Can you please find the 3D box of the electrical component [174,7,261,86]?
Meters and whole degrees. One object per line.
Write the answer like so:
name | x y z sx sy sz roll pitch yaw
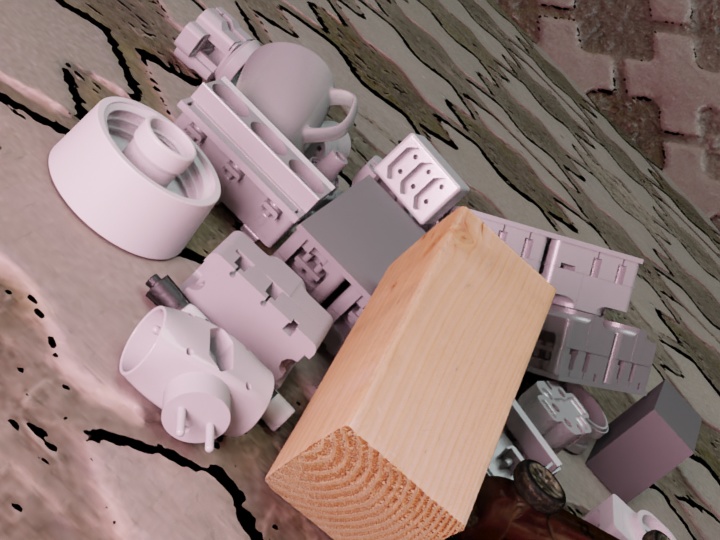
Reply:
electrical component | -0.125 -0.196 0.968 0.057 0.058 0.078 42 22 1

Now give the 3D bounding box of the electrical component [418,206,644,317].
electrical component | 0.151 -0.007 1.007 0.186 0.060 0.105 15 0 -17

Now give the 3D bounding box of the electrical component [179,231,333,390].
electrical component | -0.068 0.025 0.696 0.089 0.050 0.055 44 22 -5

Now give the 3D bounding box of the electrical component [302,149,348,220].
electrical component | -0.037 -0.074 0.905 0.048 0.062 0.048 38 23 -19

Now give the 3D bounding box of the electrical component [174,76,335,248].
electrical component | -0.088 -0.081 0.825 0.121 0.063 0.078 45 22 -1

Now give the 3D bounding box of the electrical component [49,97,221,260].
electrical component | -0.142 -0.067 0.709 0.108 0.060 0.108 37 23 -19

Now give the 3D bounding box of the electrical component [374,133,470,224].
electrical component | 0.060 -0.079 0.948 0.065 0.047 0.077 50 16 10

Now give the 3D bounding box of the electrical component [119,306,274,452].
electrical component | -0.090 0.068 0.592 0.077 0.043 0.079 35 24 -26

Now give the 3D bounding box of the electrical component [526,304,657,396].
electrical component | 0.186 0.066 0.990 0.105 0.060 0.186 14 0 38

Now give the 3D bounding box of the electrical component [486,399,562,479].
electrical component | 0.079 0.115 0.778 0.063 0.078 0.121 -16 62 -41

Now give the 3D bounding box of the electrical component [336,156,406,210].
electrical component | 0.010 -0.062 0.974 0.058 0.057 0.078 45 22 -3

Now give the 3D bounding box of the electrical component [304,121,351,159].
electrical component | -0.039 -0.115 0.995 0.045 0.045 0.055 49 23 9

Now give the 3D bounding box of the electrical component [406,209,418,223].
electrical component | 0.056 -0.061 1.069 0.077 0.043 0.079 37 24 -20

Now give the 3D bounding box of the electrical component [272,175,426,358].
electrical component | 0.000 0.000 0.844 0.105 0.060 0.186 46 22 0

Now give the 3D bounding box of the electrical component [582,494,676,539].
electrical component | 0.215 0.226 0.840 0.089 0.056 0.050 43 22 -6

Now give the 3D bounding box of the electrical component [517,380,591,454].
electrical component | 0.148 0.130 0.885 0.078 0.057 0.058 7 43 -57
